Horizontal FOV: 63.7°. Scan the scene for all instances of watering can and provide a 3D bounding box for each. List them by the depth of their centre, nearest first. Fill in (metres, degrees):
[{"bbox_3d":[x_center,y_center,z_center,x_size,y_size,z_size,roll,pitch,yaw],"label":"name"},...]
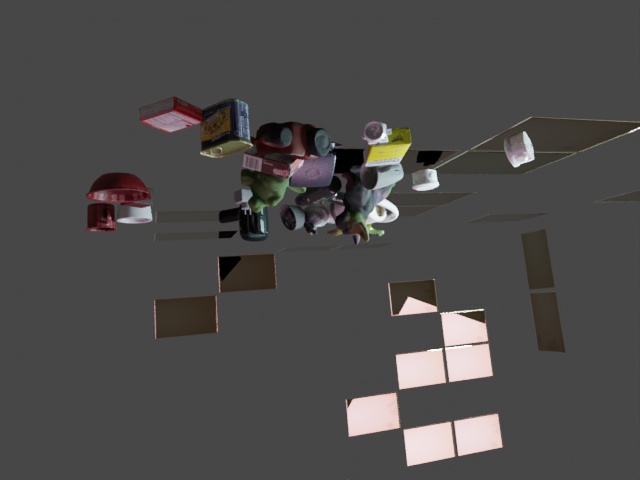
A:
[{"bbox_3d":[0.127,-0.122,1.810,0.223,0.105,0.344,-11,157,38],"label":"watering can"}]

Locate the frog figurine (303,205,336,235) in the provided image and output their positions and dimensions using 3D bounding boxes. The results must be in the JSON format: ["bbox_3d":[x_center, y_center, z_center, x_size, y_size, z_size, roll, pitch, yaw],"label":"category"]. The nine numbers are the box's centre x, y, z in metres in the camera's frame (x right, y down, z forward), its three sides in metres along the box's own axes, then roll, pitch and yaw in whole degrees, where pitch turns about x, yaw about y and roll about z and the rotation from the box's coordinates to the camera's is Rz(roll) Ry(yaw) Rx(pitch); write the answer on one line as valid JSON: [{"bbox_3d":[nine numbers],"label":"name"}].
[{"bbox_3d":[0.006,-0.100,1.979,0.161,0.123,0.135,-40,172,-17],"label":"frog figurine"}]

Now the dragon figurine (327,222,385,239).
[{"bbox_3d":[0.119,-0.088,2.163,0.407,0.124,0.240,-14,151,39],"label":"dragon figurine"}]
